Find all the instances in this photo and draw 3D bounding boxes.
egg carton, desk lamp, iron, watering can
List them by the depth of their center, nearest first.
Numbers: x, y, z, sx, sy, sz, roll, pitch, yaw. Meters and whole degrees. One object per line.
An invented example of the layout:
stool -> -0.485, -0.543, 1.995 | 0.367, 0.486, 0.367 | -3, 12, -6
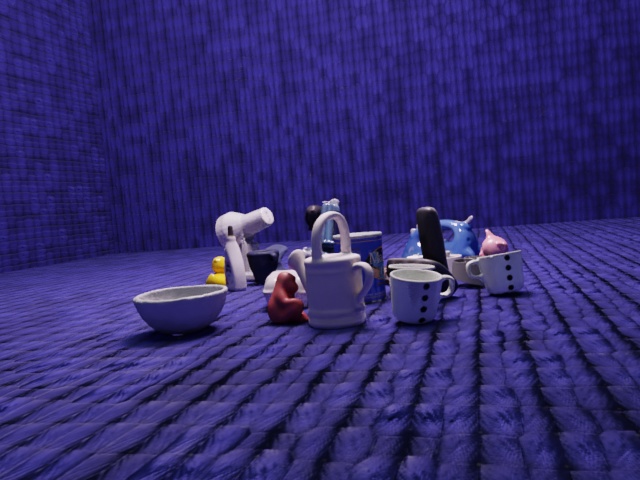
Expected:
watering can -> 0.015, 0.048, 0.989 | 0.172, 0.194, 0.101 | -4, 4, 20
egg carton -> -0.063, 0.103, 1.223 | 0.107, 0.069, 0.150 | -5, 4, 1
iron -> 0.334, 0.007, 1.640 | 0.257, 0.141, 0.119 | -2, 5, 37
desk lamp -> -0.204, 0.013, 1.718 | 0.202, 0.213, 0.118 | -3, 4, 32

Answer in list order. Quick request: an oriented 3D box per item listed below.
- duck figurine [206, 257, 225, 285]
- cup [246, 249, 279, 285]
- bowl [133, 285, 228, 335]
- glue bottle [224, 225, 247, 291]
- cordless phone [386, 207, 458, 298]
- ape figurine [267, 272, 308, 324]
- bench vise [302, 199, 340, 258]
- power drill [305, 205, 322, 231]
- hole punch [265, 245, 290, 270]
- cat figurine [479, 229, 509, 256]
duck figurine -> -0.283, 0.090, 1.608 | 0.077, 0.086, 0.105 | -4, 4, 19
cup -> -0.147, 0.076, 1.581 | 0.092, 0.095, 0.117 | -7, 4, -34
bowl -> -0.246, 0.129, 1.031 | 0.167, 0.075, 0.167 | -5, 4, 1
glue bottle -> -0.231, 0.048, 1.521 | 0.037, 0.173, 0.078 | -7, 4, -33
cordless phone -> 0.200, 0.026, 1.161 | 0.094, 0.185, 0.147 | -8, 5, -40
ape figurine -> -0.059, 0.103, 1.041 | 0.076, 0.092, 0.078 | -5, 4, 4
bench vise -> 0.025, 0.005, 1.477 | 0.121, 0.220, 0.208 | -4, 4, 17
power drill -> 0.000, 0.002, 1.645 | 0.075, 0.208, 0.230 | -5, 4, 4
hole punch -> -0.159, 0.064, 1.817 | 0.101, 0.091, 0.108 | -8, 5, -41
cat figurine -> 0.402, 0.032, 1.332 | 0.067, 0.118, 0.128 | -4, 4, 10
